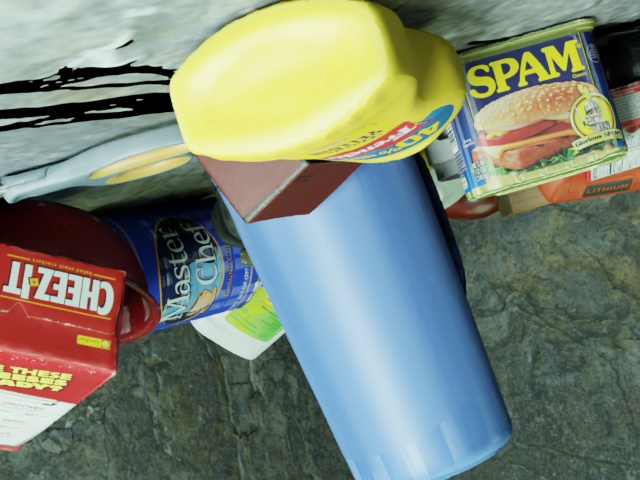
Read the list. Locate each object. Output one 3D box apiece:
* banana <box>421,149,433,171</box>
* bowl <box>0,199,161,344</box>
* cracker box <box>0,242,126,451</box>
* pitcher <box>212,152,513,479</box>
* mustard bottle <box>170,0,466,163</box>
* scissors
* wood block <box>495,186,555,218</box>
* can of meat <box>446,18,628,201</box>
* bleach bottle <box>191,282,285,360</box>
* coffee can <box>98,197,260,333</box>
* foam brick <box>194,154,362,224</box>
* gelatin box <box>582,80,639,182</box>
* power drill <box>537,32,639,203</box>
[{"bbox_3d":[0.130,-0.088,0.859,0.198,0.037,0.069,-19,176,1],"label":"banana"},{"bbox_3d":[-0.180,0.018,0.688,0.162,0.055,0.162,3,155,1],"label":"bowl"},{"bbox_3d":[-0.229,0.063,0.640,0.164,0.072,0.214,14,151,-25],"label":"cracker box"},{"bbox_3d":[0.039,0.035,0.709,0.149,0.243,0.145,-22,175,-4],"label":"pitcher"},{"bbox_3d":[0.016,-0.067,0.498,0.096,0.058,0.191,-20,176,21],"label":"mustard bottle"},{"bbox_3d":[-0.157,-0.032,0.615,0.202,0.016,0.096,-16,177,8],"label":"scissors"},{"bbox_3d":[0.251,-0.091,0.937,0.206,0.090,0.091,-16,178,3],"label":"wood block"},{"bbox_3d":[0.124,-0.076,0.639,0.102,0.084,0.057,-16,176,-2],"label":"can of meat"},{"bbox_3d":[-0.006,0.001,0.984,0.251,0.068,0.102,-42,135,11],"label":"bleach bottle"},{"bbox_3d":[-0.133,0.023,0.884,0.103,0.103,0.140,-19,175,44],"label":"coffee can"},{"bbox_3d":[-0.021,-0.047,0.597,0.053,0.051,0.078,-42,167,22],"label":"foam brick"},{"bbox_3d":[0.211,-0.076,0.696,0.089,0.030,0.073,-16,157,9],"label":"gelatin box"},{"bbox_3d":[0.222,-0.090,0.783,0.184,0.057,0.188,-9,161,-14],"label":"power drill"}]
